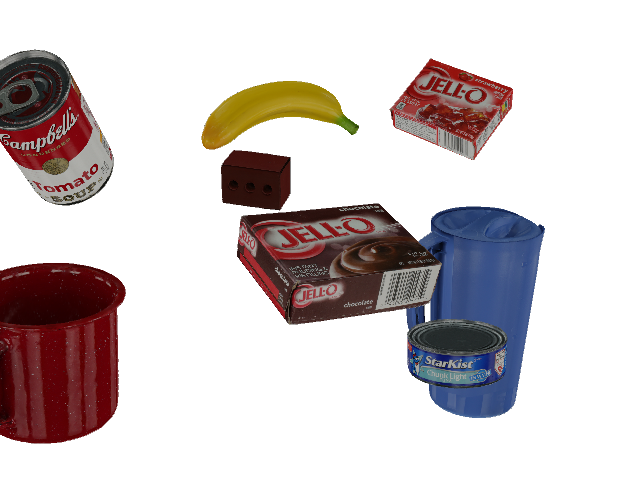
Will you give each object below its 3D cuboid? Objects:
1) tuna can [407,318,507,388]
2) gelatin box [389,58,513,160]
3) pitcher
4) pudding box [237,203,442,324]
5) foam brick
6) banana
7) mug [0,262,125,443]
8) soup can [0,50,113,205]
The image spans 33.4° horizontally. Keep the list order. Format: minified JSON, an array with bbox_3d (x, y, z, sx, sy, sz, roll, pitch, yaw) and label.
[{"bbox_3d":[0.117,0.097,0.919,0.086,0.034,0.086,-1,14,0],"label":"tuna can"},{"bbox_3d":[0.120,-0.122,0.978,0.089,0.073,0.030,26,-28,24],"label":"gelatin box"},{"bbox_3d":[0.184,0.089,1.292,0.149,0.243,0.145,7,19,13],"label":"pitcher"},{"bbox_3d":[0.011,0.013,0.727,0.113,0.039,0.090,-4,32,-28],"label":"pudding box"},{"bbox_3d":[-0.080,-0.075,1.322,0.078,0.053,0.051,7,29,13],"label":"foam brick"},{"bbox_3d":[-0.048,-0.133,1.098,0.197,0.037,0.070,-12,51,-37],"label":"banana"},{"bbox_3d":[-0.169,0.072,0.634,0.093,0.081,0.117,12,23,21],"label":"mug"},{"bbox_3d":[-0.197,-0.079,0.774,0.068,0.068,0.102,0,-30,10],"label":"soup can"}]
